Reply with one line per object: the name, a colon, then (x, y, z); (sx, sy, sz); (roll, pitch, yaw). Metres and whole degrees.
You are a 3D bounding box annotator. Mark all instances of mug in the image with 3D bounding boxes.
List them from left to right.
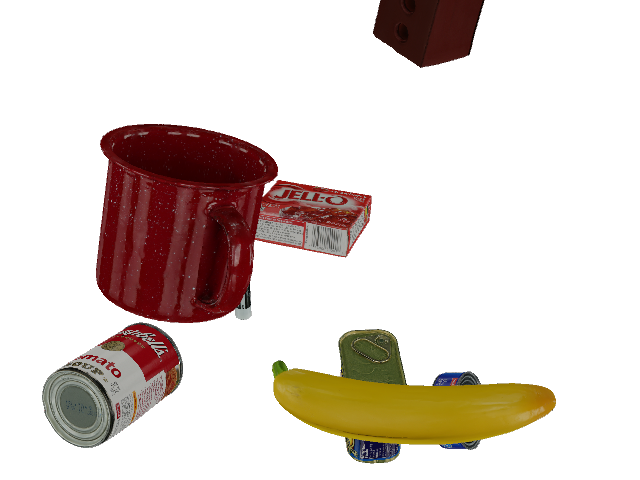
mug: (-0.068, -0.004, 0.560); (0.093, 0.081, 0.117); (-5, 27, -36)

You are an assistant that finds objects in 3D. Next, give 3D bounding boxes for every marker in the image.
marker: (-0.089, 0.036, 1.205); (0.020, 0.121, 0.020); (0, 32, 0)

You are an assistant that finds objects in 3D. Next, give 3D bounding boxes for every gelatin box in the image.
gelatin box: (-0.008, -0.021, 0.911); (0.089, 0.030, 0.073); (11, 27, 14)

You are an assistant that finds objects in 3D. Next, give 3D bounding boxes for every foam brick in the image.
foam brick: (0.077, -0.167, 0.729); (0.051, 0.078, 0.053); (-23, 50, -35)

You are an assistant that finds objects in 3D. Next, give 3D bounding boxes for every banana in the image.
banana: (0.048, 0.103, 0.691); (0.198, 0.037, 0.069); (6, 32, 19)

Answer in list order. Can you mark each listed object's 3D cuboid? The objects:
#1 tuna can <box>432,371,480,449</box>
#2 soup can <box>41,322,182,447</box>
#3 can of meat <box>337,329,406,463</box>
tuna can: (0.152, 0.189, 1.186); (0.034, 0.086, 0.086); (-5, -3, 30)
soup can: (-0.166, 0.115, 0.857); (0.069, 0.068, 0.102); (0, 16, 26)
can of meat: (0.048, 0.150, 1.021); (0.057, 0.084, 0.102); (-3, 36, -4)
